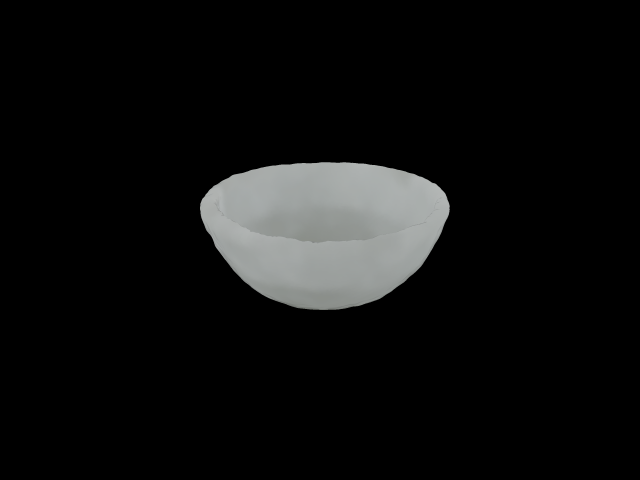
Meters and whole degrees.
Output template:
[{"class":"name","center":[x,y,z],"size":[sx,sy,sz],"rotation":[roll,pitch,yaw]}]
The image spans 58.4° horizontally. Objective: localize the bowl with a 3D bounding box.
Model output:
[{"class":"bowl","center":[0.004,0.001,0.400],"size":[0.167,0.075,0.167],"rotation":[0,23,0]}]
